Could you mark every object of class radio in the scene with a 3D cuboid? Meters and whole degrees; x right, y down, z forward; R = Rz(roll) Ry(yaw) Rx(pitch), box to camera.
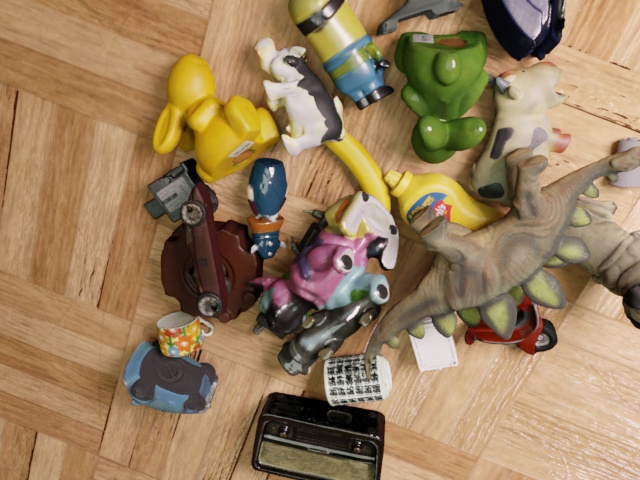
[{"bbox_3d":[0.001,0.356,0.952,0.230,0.073,0.131,9,111,5],"label":"radio"}]

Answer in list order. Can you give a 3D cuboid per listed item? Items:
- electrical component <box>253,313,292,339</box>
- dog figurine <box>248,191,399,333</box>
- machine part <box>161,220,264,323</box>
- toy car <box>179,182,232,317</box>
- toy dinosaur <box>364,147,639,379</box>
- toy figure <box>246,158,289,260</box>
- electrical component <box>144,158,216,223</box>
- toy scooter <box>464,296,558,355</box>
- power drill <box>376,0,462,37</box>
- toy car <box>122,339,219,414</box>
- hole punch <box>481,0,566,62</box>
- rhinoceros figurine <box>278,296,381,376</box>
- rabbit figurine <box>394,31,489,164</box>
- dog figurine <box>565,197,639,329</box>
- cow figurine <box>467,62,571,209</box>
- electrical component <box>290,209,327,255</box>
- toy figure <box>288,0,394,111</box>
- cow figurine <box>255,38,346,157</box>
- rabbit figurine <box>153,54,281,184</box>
[{"bbox_3d":[-0.071,0.136,0.910,0.063,0.021,0.094,39,110,-7],"label":"electrical component"},{"bbox_3d":[-0.005,0.040,0.783,0.108,0.191,0.219,38,141,-29],"label":"dog figurine"},{"bbox_3d":[-0.175,0.048,0.875,0.179,0.056,0.179,3,109,8],"label":"machine part"},{"bbox_3d":[-0.170,0.017,0.788,0.053,0.089,0.202,-6,107,6],"label":"toy car"},{"bbox_3d":[0.209,0.036,0.715,0.471,0.105,0.198,-35,101,25],"label":"toy dinosaur"},{"bbox_3d":[-0.080,-0.046,0.825,0.064,0.058,0.154,5,111,-1],"label":"toy figure"},{"bbox_3d":[-0.232,-0.069,0.846,0.119,0.048,0.074,-26,103,15],"label":"electrical component"},{"bbox_3d":[0.279,0.104,0.819,0.135,0.075,0.183,-15,112,13],"label":"toy scooter"},{"bbox_3d":[0.086,-0.370,0.677,0.232,0.086,0.207,-12,100,10],"label":"power drill"},{"bbox_3d":[-0.267,0.254,0.949,0.161,0.109,0.103,25,134,-13],"label":"toy car"},{"bbox_3d":[0.245,-0.282,0.655,0.092,0.142,0.115,-1,96,7],"label":"hole punch"},{"bbox_3d":[0.010,0.145,0.860,0.190,0.112,0.073,-41,83,7],"label":"rhinoceros figurine"},{"bbox_3d":[0.167,-0.173,0.707,0.121,0.159,0.170,-3,125,-1],"label":"rabbit figurine"},{"bbox_3d":[0.386,0.026,0.711,0.172,0.190,0.121,23,111,1],"label":"dog figurine"},{"bbox_3d":[0.264,-0.144,0.727,0.127,0.085,0.194,19,113,-4],"label":"cow figurine"},{"bbox_3d":[-0.002,-0.001,0.839,0.078,0.045,0.102,16,115,-20],"label":"electrical component"},{"bbox_3d":[0.030,-0.260,0.714,0.082,0.089,0.180,-30,101,10],"label":"toy figure"},{"bbox_3d":[-0.028,-0.206,0.741,0.098,0.068,0.167,-19,94,2],"label":"cow figurine"},{"bbox_3d":[-0.163,-0.179,0.776,0.162,0.122,0.173,-34,88,27],"label":"rabbit figurine"}]
